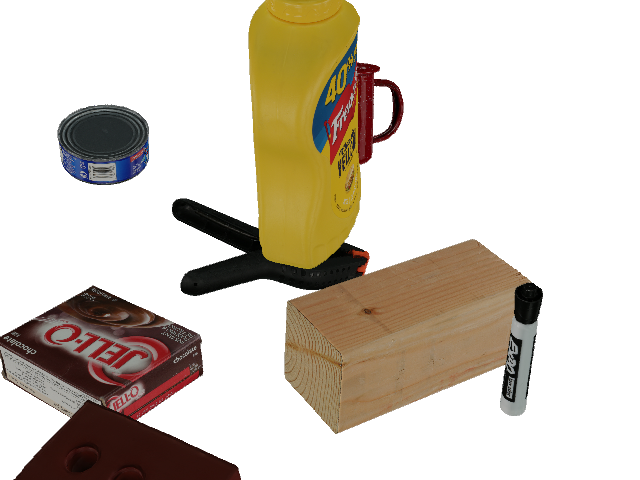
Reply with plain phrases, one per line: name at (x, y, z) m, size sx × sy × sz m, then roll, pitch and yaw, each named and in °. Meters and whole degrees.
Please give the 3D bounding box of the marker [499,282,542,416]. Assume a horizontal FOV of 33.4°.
marker at (0.140, 0.076, 0.744) m, size 0.020 × 0.121 × 0.020 m, roll -1°, pitch 40°, yaw 1°

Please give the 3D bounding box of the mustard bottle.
mustard bottle at (-0.008, -0.081, 0.607) m, size 0.058 × 0.192 × 0.096 m, roll 14°, pitch 47°, yaw 15°

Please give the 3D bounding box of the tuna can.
tuna can at (-0.206, -0.091, 1.021) m, size 0.086 × 0.034 × 0.086 m, roll 3°, pitch 43°, yaw -3°

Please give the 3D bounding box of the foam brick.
foam brick at (-0.074, 0.111, 0.427) m, size 0.078 × 0.051 × 0.052 m, roll 18°, pitch 44°, yaw 23°

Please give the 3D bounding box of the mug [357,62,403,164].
mug at (0.016, -0.110, 0.925) m, size 0.117 × 0.081 × 0.093 m, roll -5°, pitch 16°, yaw -18°

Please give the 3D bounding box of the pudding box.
pudding box at (-0.150, 0.080, 0.728) m, size 0.114 × 0.039 × 0.089 m, roll 18°, pitch 33°, yaw 34°

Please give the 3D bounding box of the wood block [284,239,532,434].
wood block at (0.079, 0.080, 0.956) m, size 0.205 × 0.090 × 0.091 m, roll -17°, pitch 37°, yaw -27°

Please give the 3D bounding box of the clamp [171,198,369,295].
clamp at (-0.052, 0.019, 1.087) m, size 0.210 × 0.036 × 0.164 m, roll 10°, pitch 29°, yaw -9°
